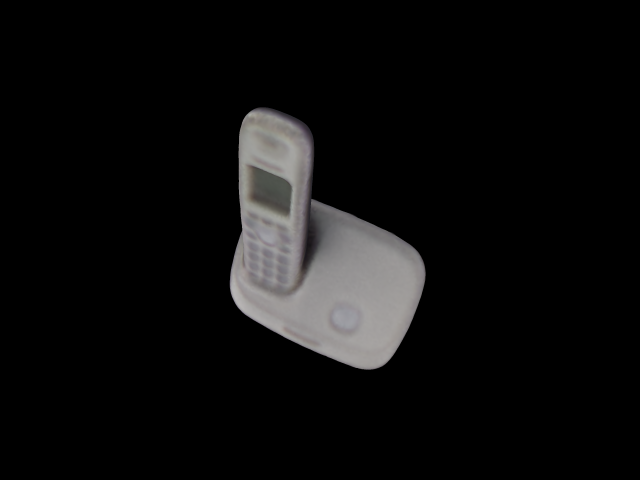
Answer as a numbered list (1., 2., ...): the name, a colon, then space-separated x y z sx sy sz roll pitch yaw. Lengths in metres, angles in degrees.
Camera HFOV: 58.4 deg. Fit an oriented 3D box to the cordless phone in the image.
1. cordless phone: 0.004 0.001 0.400 0.147 0.185 0.094 21 58 14
